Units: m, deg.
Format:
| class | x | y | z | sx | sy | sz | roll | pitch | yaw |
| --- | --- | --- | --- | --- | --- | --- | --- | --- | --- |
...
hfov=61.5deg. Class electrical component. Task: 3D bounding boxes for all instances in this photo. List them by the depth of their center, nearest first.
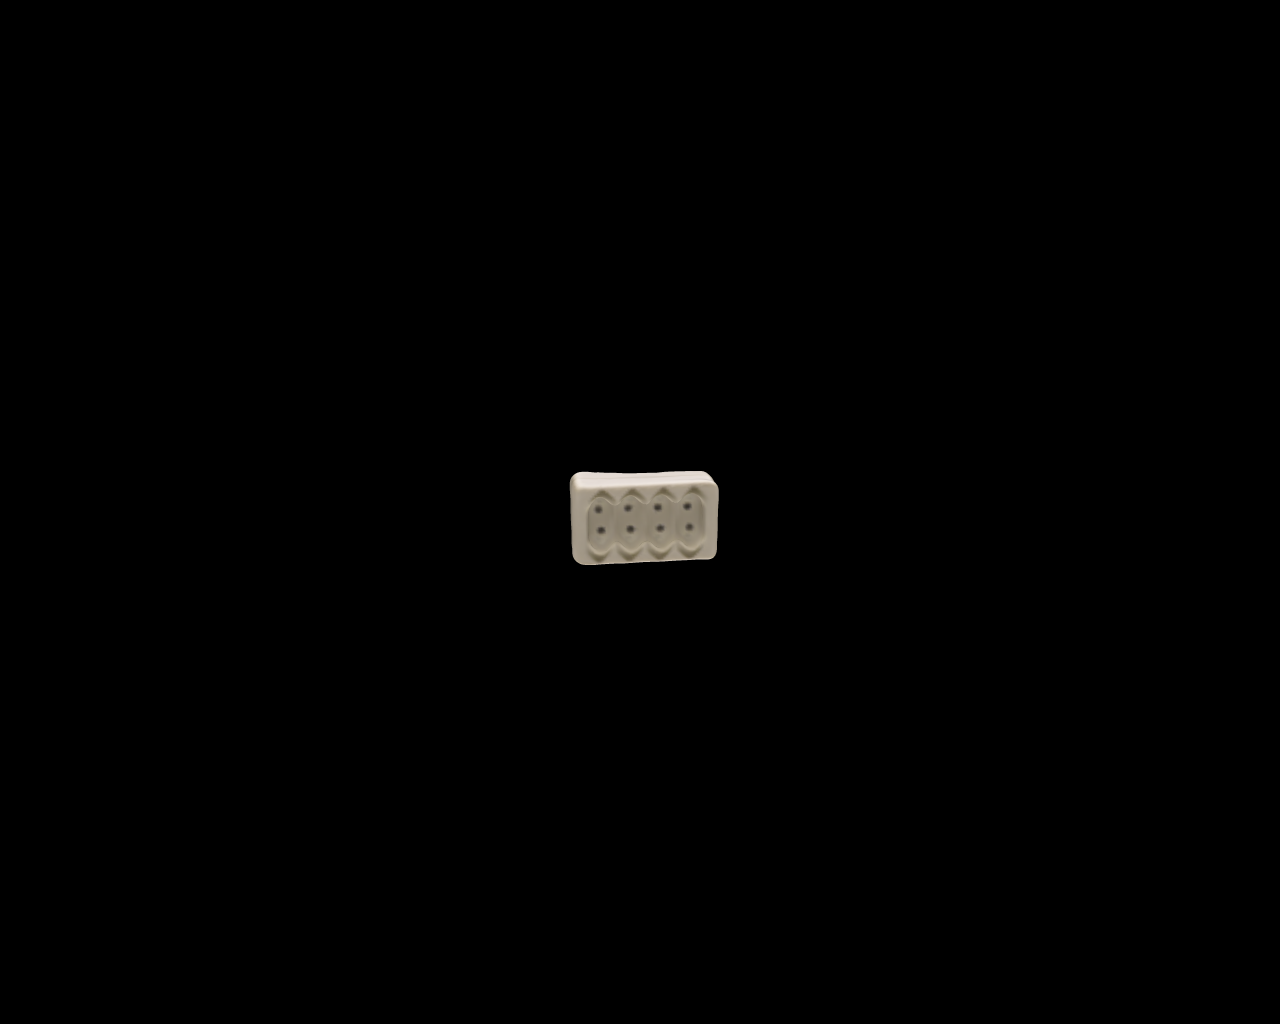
| class | x | y | z | sx | sy | sz | roll | pitch | yaw |
| --- | --- | --- | --- | --- | --- | --- | --- | --- | --- |
| electrical component | 0.001 | -0.003 | 0.650 | 0.083 | 0.047 | 0.076 | -1 | 16 | -5 |
